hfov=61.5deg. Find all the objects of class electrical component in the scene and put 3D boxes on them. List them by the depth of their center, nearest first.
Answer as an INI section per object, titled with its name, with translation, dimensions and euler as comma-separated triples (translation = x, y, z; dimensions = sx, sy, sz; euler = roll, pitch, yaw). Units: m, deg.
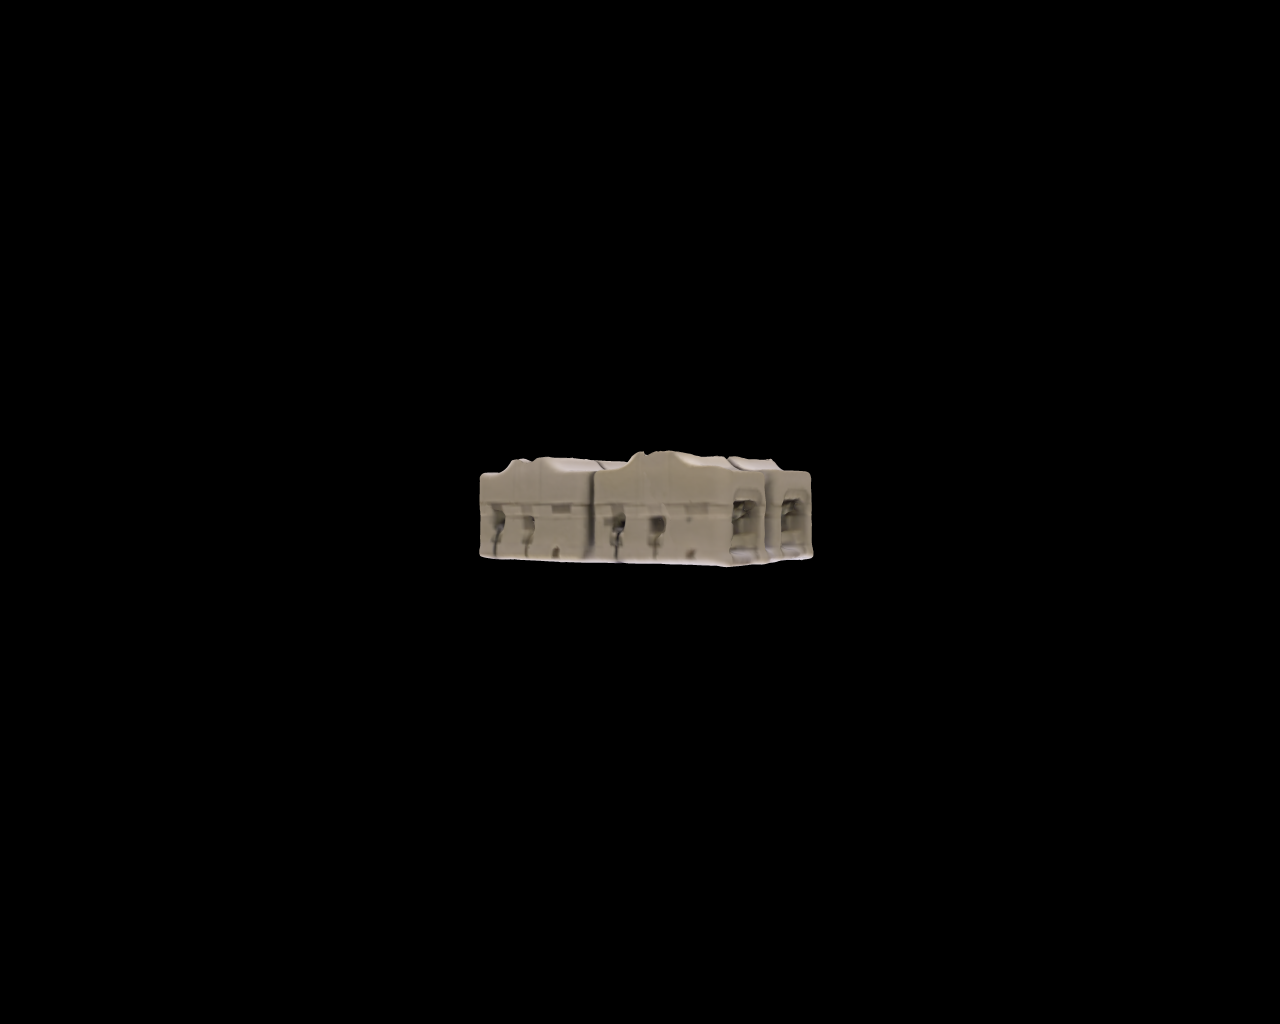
[electrical component]
translation = 0.001, -0.003, 0.650
dimensions = 0.186, 0.060, 0.105
euler = 0, 0, 37
